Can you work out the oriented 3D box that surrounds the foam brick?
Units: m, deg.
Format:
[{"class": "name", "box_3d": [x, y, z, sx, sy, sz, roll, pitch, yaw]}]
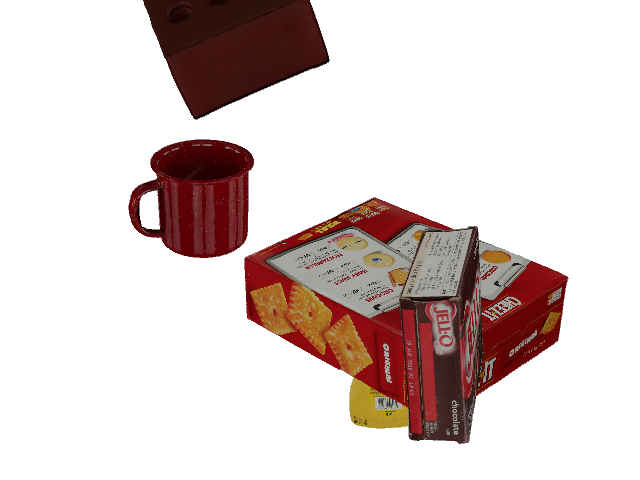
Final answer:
[{"class": "foam brick", "box_3d": [-0.043, -0.109, 0.542, 0.078, 0.053, 0.051, -24, -32, 2]}]

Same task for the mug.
[{"class": "mug", "box_3d": [-0.117, -0.034, 0.970, 0.117, 0.081, 0.093, -15, 33, -27]}]

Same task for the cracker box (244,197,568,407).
[{"class": "cracker box", "box_3d": [0.067, 0.049, 0.883, 0.163, 0.072, 0.214, -25, 37, -38]}]

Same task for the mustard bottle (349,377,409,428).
[{"class": "mustard bottle", "box_3d": [0.079, 0.131, 1.295, 0.096, 0.192, 0.058, -3, 19, 3]}]

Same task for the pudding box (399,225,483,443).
[{"class": "pudding box", "box_3d": [0.073, 0.052, 0.627, 0.039, 0.090, 0.113, 0, 21, 11]}]
